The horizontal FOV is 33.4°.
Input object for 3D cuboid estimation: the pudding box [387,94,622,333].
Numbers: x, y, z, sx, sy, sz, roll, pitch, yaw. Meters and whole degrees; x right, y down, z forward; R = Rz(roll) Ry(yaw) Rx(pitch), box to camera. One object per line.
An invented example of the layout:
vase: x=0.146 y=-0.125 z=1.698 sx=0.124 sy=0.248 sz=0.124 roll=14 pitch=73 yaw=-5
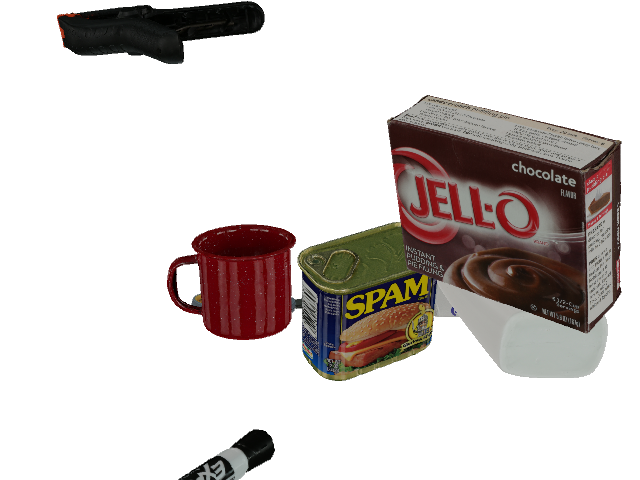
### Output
pudding box: x=0.089 y=-0.015 z=0.521 sx=0.114 sy=0.090 sz=0.039 roll=18 pitch=43 yaw=37

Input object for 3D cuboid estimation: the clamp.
clamp: x=-0.132 y=-0.168 z=0.845 sx=0.172 sy=0.039 sz=0.120 roll=14 pitch=24 yaw=37

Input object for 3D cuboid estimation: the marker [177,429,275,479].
marker: x=-0.061 y=0.125 z=0.541 sx=0.020 sy=0.020 sz=0.120 roll=0 pitch=14 yaw=33

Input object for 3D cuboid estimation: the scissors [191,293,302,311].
scissors: x=-0.044 y=0.082 z=1.203 sx=0.201 sy=0.016 sz=0.096 roll=2 pitch=25 yaw=-8

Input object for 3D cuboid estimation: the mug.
mug: x=-0.079 y=0.039 z=0.961 sx=0.117 sy=0.081 sz=0.093 roll=-3 pitch=19 yaw=-6

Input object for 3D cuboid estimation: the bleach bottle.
bleach bottle: x=0.171 y=0.046 z=1.017 sx=0.102 sy=0.068 sz=0.251 roll=2 pitch=20 yaw=-13

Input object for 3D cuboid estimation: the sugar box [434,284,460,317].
sugar box: x=0.224 y=0.047 z=1.317 sx=0.176 sy=0.093 sz=0.048 roll=0 pitch=21 yaw=-12

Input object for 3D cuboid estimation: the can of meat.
can of meat: x=0.035 y=0.044 z=0.764 sx=0.102 sy=0.084 sz=0.057 roll=-16 pitch=37 yaw=-24
